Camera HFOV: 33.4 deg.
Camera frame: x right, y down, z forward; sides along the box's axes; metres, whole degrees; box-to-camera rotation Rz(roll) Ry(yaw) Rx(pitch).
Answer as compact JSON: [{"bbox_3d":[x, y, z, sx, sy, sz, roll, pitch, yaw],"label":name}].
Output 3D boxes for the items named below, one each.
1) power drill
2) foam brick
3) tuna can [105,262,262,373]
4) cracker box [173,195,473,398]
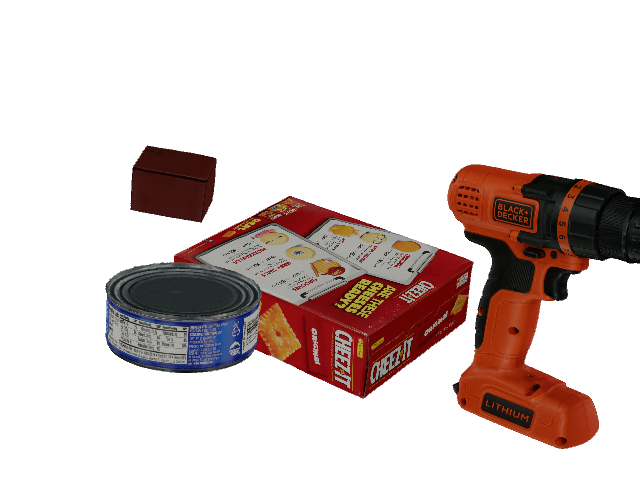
[{"bbox_3d":[0.167,0.047,0.755,0.057,0.188,0.185,-11,21,-43],"label":"power drill"},{"bbox_3d":[-0.150,-0.058,1.096,0.078,0.051,0.053,10,31,4],"label":"foam brick"},{"bbox_3d":[-0.076,0.042,0.593,0.086,0.034,0.086,4,17,-2],"label":"tuna can"},{"bbox_3d":[0.001,0.043,0.952,0.214,0.072,0.163,21,33,33],"label":"cracker box"}]
